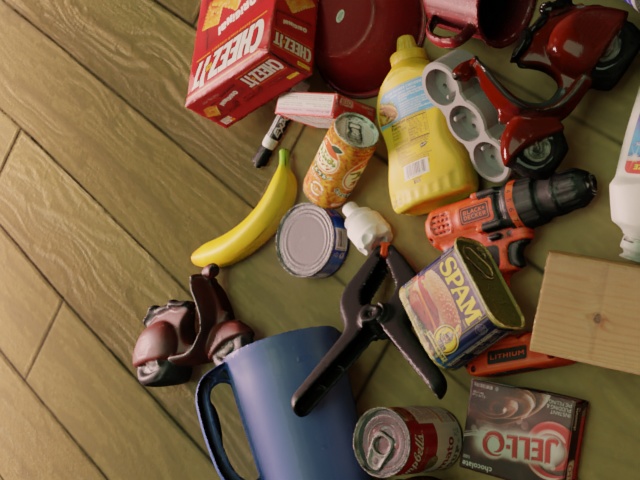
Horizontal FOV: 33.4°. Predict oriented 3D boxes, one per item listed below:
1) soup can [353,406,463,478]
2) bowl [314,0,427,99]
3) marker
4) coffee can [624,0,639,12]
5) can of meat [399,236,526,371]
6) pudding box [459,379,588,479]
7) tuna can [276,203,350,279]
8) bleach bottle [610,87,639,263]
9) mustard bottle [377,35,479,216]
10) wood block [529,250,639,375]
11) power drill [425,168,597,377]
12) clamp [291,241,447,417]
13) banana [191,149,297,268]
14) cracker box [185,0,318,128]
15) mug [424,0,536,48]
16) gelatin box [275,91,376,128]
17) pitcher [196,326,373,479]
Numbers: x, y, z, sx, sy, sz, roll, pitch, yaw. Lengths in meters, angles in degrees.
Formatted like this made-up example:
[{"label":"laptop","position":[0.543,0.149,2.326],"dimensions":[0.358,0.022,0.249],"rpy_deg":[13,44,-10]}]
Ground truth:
[{"label":"soup can","position":[0.090,0.202,1.072],"dimensions":[0.069,0.102,0.068],"rpy_deg":[-6,80,38]},{"label":"bowl","position":[0.040,-0.244,1.207],"dimensions":[0.162,0.055,0.162],"rpy_deg":[-7,79,38]},{"label":"marker","position":[-0.048,-0.139,1.285],"dimensions":[0.020,0.020,0.121],"rpy_deg":[41,109,35]},{"label":"coffee can","position":[0.279,-0.288,0.990],"dimensions":[0.140,0.102,0.103],"rpy_deg":[46,112,34]},{"label":"can of meat","position":[0.133,0.062,1.016],"dimensions":[0.084,0.057,0.102],"rpy_deg":[-42,58,31]},{"label":"pudding box","position":[0.196,0.188,1.030],"dimensions":[0.114,0.039,0.090],"rpy_deg":[8,89,39]},{"label":"tuna can","position":[-0.008,0.002,1.223],"dimensions":[0.086,0.033,0.086],"rpy_deg":[-6,80,38]},{"label":"bleach bottle","position":[0.327,-0.099,0.952],"dimensions":[0.103,0.067,0.251],"rpy_deg":[22,100,39]},{"label":"mustard bottle","position":[0.107,-0.128,1.134],"dimensions":[0.096,0.058,0.191],"rpy_deg":[-22,70,41]},{"label":"wood block","position":[0.295,0.071,0.902],"dimensions":[0.206,0.090,0.091],"rpy_deg":[12,91,23]},{"label":"power drill","position":[0.196,0.034,1.042],"dimensions":[0.185,0.057,0.187],"rpy_deg":[-18,70,37]},{"label":"clamp","position":[0.050,0.091,1.097],"dimensions":[0.165,0.036,0.210],"rpy_deg":[-16,43,20]},{"label":"banana","position":[-0.085,-0.018,1.290],"dimensions":[0.198,0.037,0.070],"rpy_deg":[-46,40,23]},{"label":"cracker box","position":[-0.077,-0.260,1.240],"dimensions":[0.164,0.072,0.213],"rpy_deg":[-25,51,45]},{"label":"mug","position":[0.153,-0.240,1.087],"dimensions":[0.082,0.093,0.117],"rpy_deg":[26,72,43]},{"label":"gelatin box","position":[0.006,-0.147,1.207],"dimensions":[0.089,0.073,0.030],"rpy_deg":[8,88,39]},{"label":"pitcher","position":[-0.023,0.224,1.139],"dimensions":[0.149,0.144,0.243],"rpy_deg":[-25,71,30]}]
